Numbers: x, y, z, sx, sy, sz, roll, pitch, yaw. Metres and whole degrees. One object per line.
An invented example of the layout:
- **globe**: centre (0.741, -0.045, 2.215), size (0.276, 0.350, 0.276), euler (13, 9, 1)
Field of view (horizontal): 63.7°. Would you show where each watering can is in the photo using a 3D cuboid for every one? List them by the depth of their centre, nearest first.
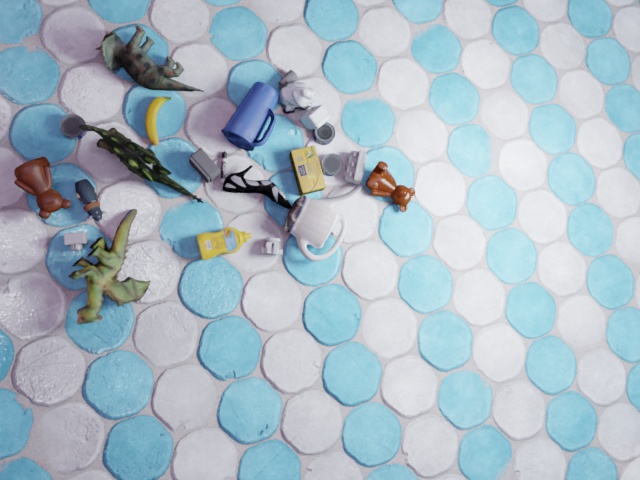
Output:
- **watering can**: centre (0.006, -0.096, 1.913), size (0.224, 0.103, 0.351), euler (27, 79, -6)

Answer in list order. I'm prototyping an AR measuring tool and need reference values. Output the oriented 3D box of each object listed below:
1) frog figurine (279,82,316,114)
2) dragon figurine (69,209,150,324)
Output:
- **frog figurine**: centre (-0.081, -0.548, 1.933), size (0.137, 0.158, 0.124), euler (4, 82, -10)
- **dragon figurine**: centre (-0.697, 0.109, 1.773), size (0.240, 0.121, 0.417), euler (47, 63, -20)
